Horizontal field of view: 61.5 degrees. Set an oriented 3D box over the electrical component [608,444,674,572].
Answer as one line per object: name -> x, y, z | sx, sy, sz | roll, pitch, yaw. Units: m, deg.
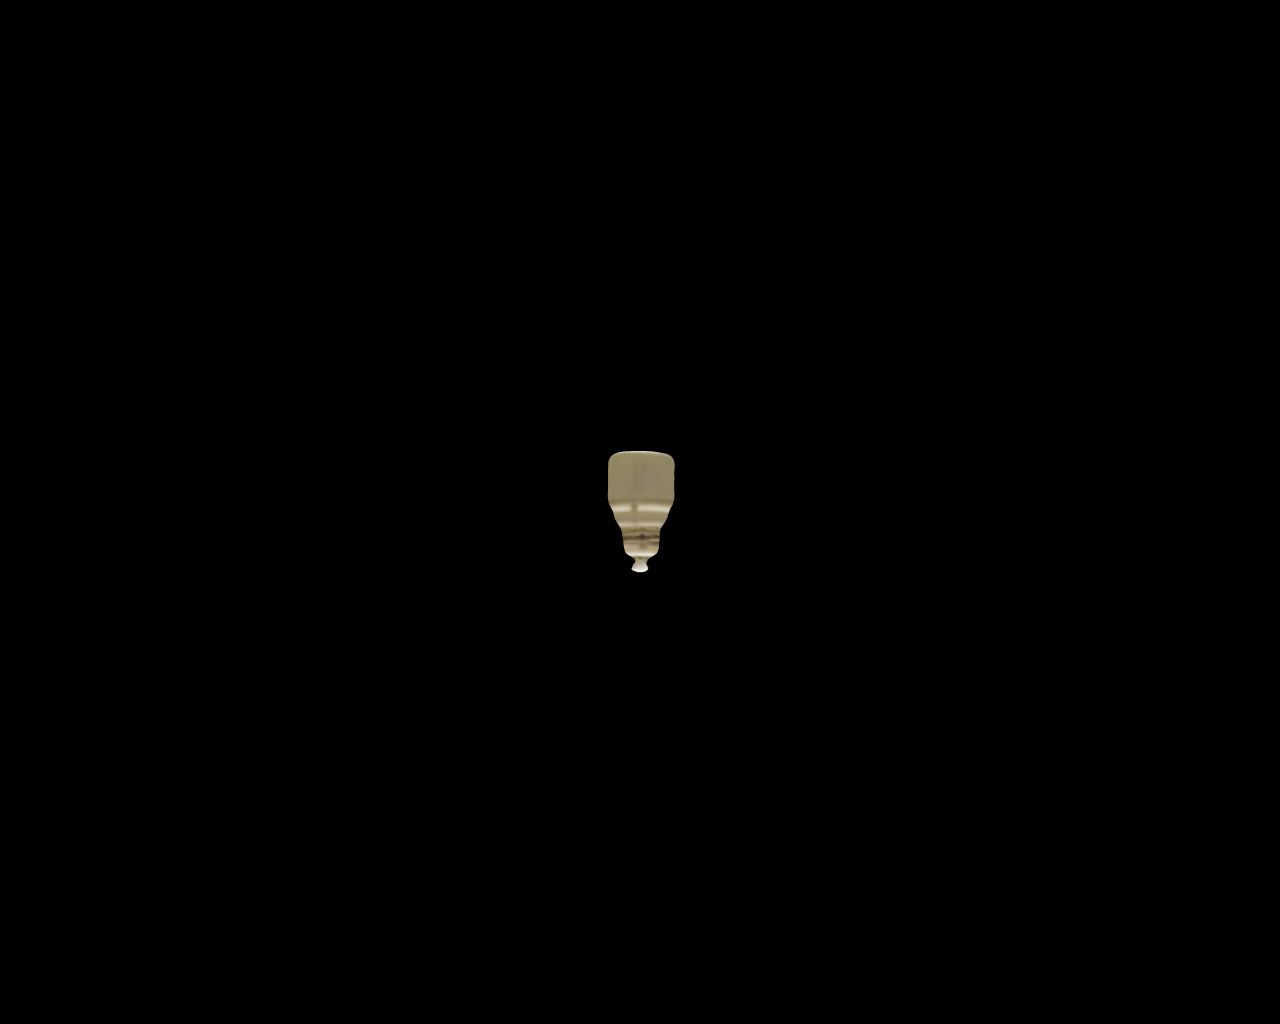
electrical component -> 0.001, -0.003, 0.650 | 0.040, 0.078, 0.040 | 0, -5, 0
